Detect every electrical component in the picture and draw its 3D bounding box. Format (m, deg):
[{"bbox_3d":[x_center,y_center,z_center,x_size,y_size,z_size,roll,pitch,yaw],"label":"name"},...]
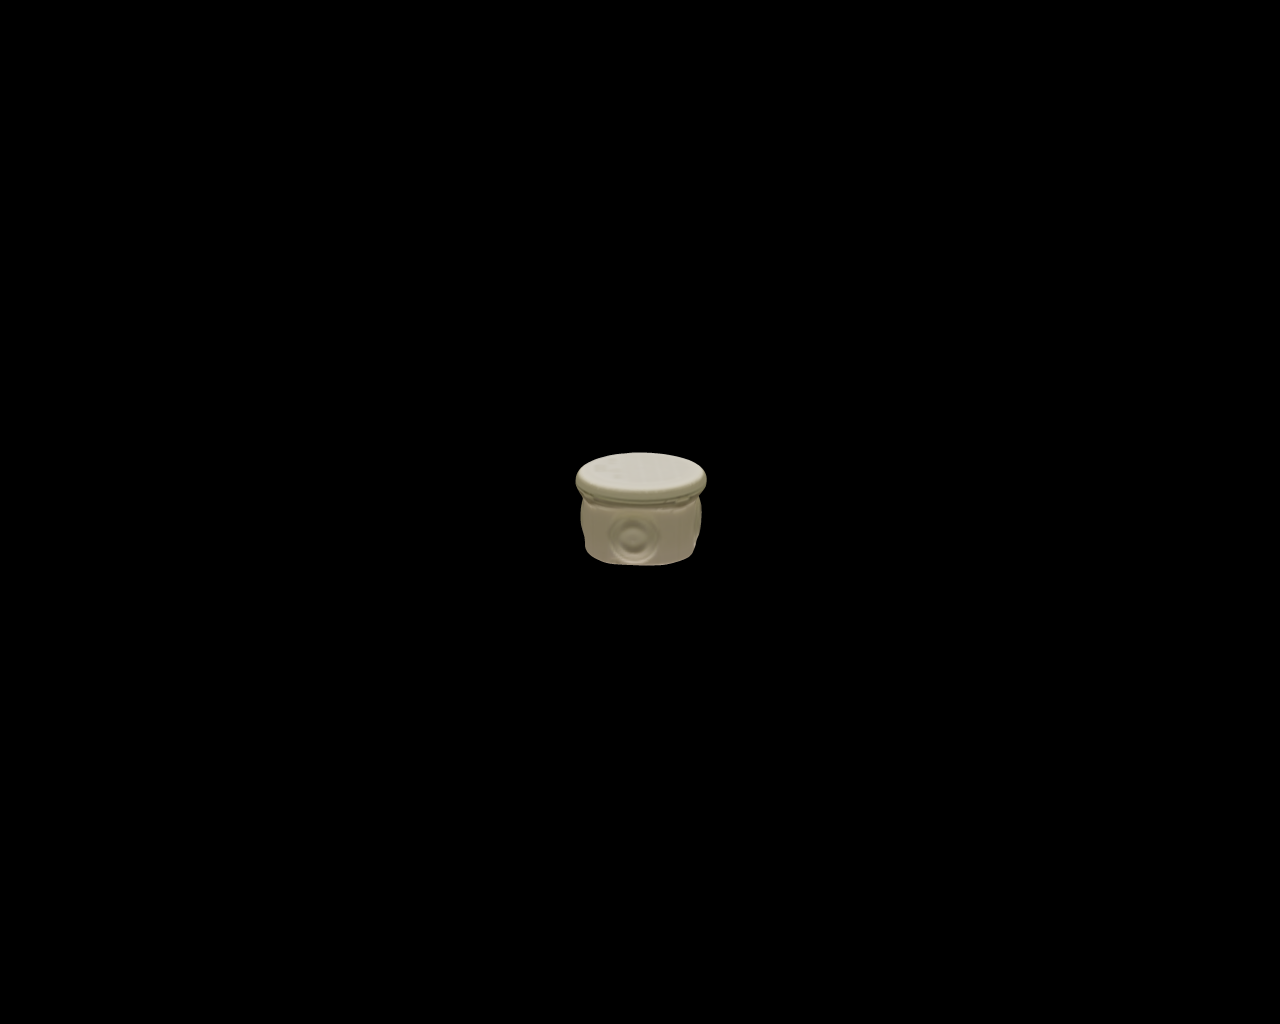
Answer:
[{"bbox_3d":[0.001,-0.003,0.650,0.080,0.051,0.080,0,20,0],"label":"electrical component"}]
